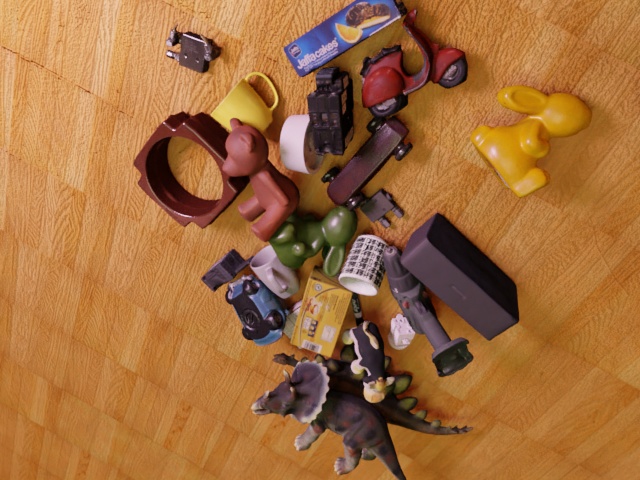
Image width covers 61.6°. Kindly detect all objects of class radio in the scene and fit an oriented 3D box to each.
[{"bbox_3d":[0.262,0.063,0.992,0.229,0.131,0.073,42,123,-7],"label":"radio"}]

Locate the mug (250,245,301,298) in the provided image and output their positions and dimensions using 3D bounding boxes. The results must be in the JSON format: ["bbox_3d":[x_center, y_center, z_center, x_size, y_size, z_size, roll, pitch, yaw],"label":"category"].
[{"bbox_3d":[-0.085,0.075,1.142,0.081,0.110,0.107,-33,116,5],"label":"mug"}]

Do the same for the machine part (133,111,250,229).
[{"bbox_3d":[-0.256,-0.141,1.088,0.201,0.087,0.201,43,123,-9],"label":"machine part"}]

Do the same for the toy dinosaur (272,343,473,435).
[{"bbox_3d":[0.109,0.359,1.233,0.471,0.105,0.198,27,120,-2],"label":"toy dinosaur"}]

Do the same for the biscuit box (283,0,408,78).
[{"bbox_3d":[0.039,-0.343,0.884,0.203,0.063,0.059,-23,107,28],"label":"biscuit box"}]

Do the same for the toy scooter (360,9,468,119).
[{"bbox_3d":[0.137,-0.288,0.874,0.184,0.075,0.135,-20,110,24],"label":"toy scooter"}]

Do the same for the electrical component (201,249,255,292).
[{"bbox_3d":[-0.200,0.059,1.187,0.047,0.075,0.119,47,126,-11],"label":"electrical component"}]

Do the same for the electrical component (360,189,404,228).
[{"bbox_3d":[0.113,-0.067,1.037,0.094,0.021,0.063,45,122,-7],"label":"electrical component"}]

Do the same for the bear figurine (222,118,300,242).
[{"bbox_3d":[-0.123,-0.111,0.969,0.132,0.120,0.195,-42,134,0],"label":"bear figurine"}]

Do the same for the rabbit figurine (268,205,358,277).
[{"bbox_3d":[-0.002,-0.003,1.062,0.170,0.121,0.158,-17,115,11],"label":"rabbit figurine"}]

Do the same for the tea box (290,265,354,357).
[{"bbox_3d":[0.006,0.150,1.133,0.098,0.068,0.169,20,114,3],"label":"tea box"}]

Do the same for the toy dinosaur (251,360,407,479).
[{"bbox_3d":[0.057,0.387,1.141,0.405,0.131,0.192,24,125,-3],"label":"toy dinosaur"}]

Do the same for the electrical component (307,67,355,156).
[{"bbox_3d":[0.021,-0.225,0.925,0.058,0.115,0.134,1,118,14],"label":"electrical component"}]

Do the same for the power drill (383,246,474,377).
[{"bbox_3d":[0.195,0.141,1.008,0.086,0.207,0.231,-33,136,-3],"label":"power drill"}]

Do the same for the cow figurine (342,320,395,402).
[{"bbox_3d":[0.110,0.252,1.116,0.098,0.068,0.167,138,116,-65],"label":"cow figurine"}]

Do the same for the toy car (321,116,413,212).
[{"bbox_3d":[0.086,-0.141,0.986,0.089,0.053,0.202,47,119,10],"label":"toy car"}]

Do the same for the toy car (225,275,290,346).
[{"bbox_3d":[-0.130,0.146,1.194,0.109,0.103,0.161,-31,91,35],"label":"toy car"}]

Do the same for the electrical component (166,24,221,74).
[{"bbox_3d":[-0.235,-0.349,0.986,0.102,0.045,0.078,27,122,3],"label":"electrical component"}]

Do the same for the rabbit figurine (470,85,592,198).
[{"bbox_3d":[0.339,-0.176,0.861,0.173,0.122,0.162,-34,94,17],"label":"rabbit figurine"}]
